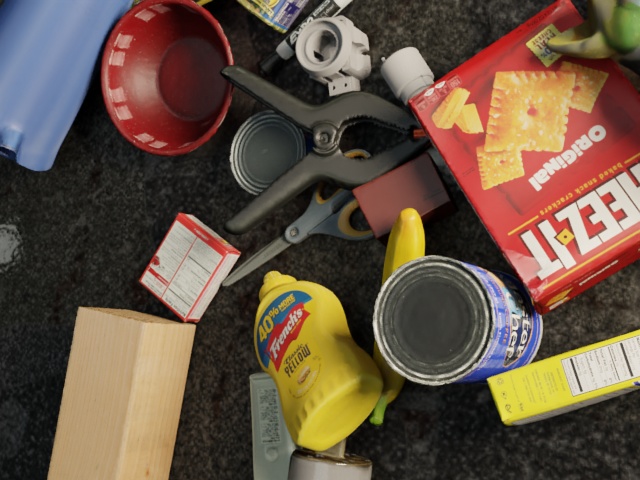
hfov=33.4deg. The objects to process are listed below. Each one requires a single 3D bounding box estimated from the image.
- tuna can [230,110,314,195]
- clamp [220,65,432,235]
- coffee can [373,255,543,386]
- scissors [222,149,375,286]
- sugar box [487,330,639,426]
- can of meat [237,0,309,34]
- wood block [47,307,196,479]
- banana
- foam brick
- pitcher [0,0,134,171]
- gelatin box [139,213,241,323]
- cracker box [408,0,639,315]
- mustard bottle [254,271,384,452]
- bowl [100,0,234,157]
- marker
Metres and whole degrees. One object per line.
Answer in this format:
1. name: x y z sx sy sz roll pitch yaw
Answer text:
1. tuna can: -0.045 -0.083 1.058 0.086 0.033 0.086 -4 82 27
2. clamp: 0.000 -0.101 1.004 0.210 0.036 0.164 -10 82 8
3. coffee can: 0.118 0.070 0.895 0.103 0.140 0.103 -4 82 26
4. scissors: -0.007 0.001 1.038 0.096 0.016 0.202 46 105 24
5. sugar box: 0.233 0.104 0.860 0.176 0.093 0.048 -24 74 22
6. can of meat: -0.049 -0.270 1.071 0.102 0.057 0.084 45 107 25
7. wood block: -0.201 0.177 1.076 0.091 0.090 0.206 9 89 28
8. banana: 0.071 0.064 0.953 0.037 0.069 0.198 6 103 -1
9. foam brick: 0.078 -0.035 0.970 0.078 0.051 0.053 -26 75 9
10. pitcher: -0.297 -0.210 1.149 0.149 0.144 0.243 37 103 17
11. gelatin box: -0.134 0.029 1.093 0.073 0.030 0.089 37 102 25
12. cracker box: 0.196 -0.072 0.897 0.164 0.072 0.214 -32 70 8
13. mustard bottle: -0.014 0.094 0.984 0.096 0.058 0.192 -51 40 19
14. bowl: -0.146 -0.167 1.099 0.162 0.055 0.162 3 96 25
15. marker: -0.016 -0.207 1.066 0.121 0.020 0.020 -41 68 17
